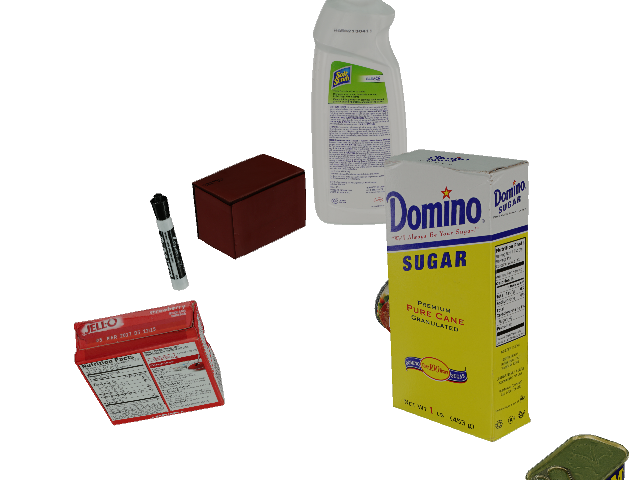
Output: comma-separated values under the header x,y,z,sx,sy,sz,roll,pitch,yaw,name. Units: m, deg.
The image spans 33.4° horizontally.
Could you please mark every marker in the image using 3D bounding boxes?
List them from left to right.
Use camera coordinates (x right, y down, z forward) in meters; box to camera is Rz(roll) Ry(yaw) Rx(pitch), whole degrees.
x,y,z,sx,sy,sz,roll,pitch,yaw,name
-0.170,0.001,1.201,0.020,0.121,0.020,-8,30,4,marker

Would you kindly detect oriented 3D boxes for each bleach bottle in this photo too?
x,y,z,sx,sy,sz,roll,pitch,yaw,name
0.042,-0.137,1.036,0.102,0.251,0.068,-2,32,-5,bleach bottle

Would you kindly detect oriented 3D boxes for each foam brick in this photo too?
x,y,z,sx,sy,sz,roll,pitch,yaw,name
-0.057,-0.029,0.861,0.078,0.051,0.053,-26,36,-34,foam brick

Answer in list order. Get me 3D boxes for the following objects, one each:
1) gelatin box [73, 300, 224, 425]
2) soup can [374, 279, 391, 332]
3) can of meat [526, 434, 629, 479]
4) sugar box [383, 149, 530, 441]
x,y,z,sx,sy,sz,roll,pitch,yaw,name
-0.102,0.075,0.647,0.073,0.030,0.089,-11,-36,0,gelatin box
0.105,0.077,0.985,0.068,0.068,0.102,0,25,-32,soup can
0.226,0.232,0.935,0.058,0.084,0.101,14,27,41,can of meat
0.088,0.033,0.695,0.048,0.176,0.094,-18,19,-39,sugar box
